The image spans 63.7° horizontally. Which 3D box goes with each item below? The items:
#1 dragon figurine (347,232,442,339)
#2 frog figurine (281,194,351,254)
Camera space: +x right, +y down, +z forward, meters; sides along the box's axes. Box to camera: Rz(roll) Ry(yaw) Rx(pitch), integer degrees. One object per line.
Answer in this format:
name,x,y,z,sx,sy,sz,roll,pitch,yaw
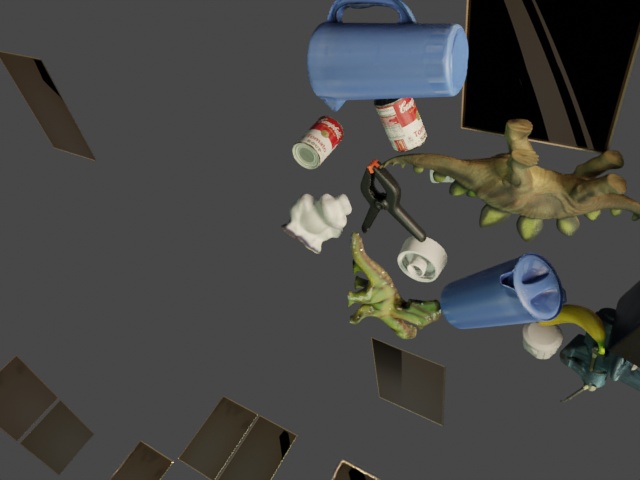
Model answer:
dragon figurine,0.190,0.138,1.306,0.243,0.125,0.400,12,144,15
frog figurine,0.004,-0.063,1.250,0.138,0.124,0.157,45,109,4
